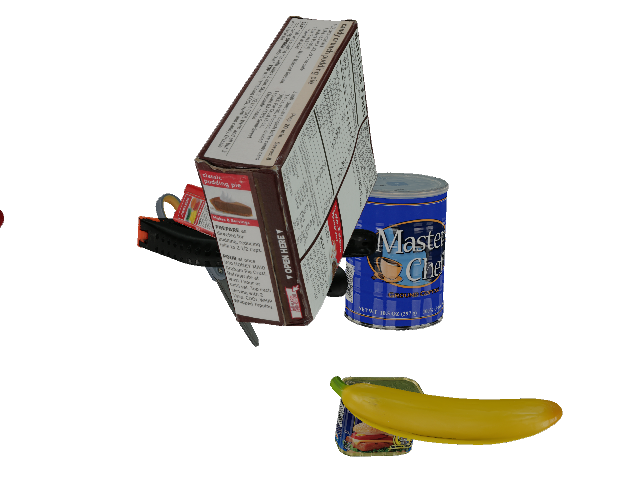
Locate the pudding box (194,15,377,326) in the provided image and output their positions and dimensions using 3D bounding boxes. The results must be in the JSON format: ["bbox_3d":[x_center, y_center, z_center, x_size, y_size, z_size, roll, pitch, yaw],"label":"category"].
[{"bbox_3d":[-0.010,-0.032,0.468,0.039,0.090,0.113,4,42,18],"label":"pudding box"}]

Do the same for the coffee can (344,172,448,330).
[{"bbox_3d":[0.076,0.009,1.083,0.103,0.140,0.103,0,14,0],"label":"coffee can"}]

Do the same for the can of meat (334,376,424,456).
[{"bbox_3d":[0.071,0.221,1.334,0.102,0.084,0.057,2,22,-14],"label":"can of meat"}]

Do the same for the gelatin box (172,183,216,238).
[{"bbox_3d":[-0.041,-0.005,0.709,0.073,0.030,0.089,21,-1,42],"label":"gelatin box"}]

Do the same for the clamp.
[{"bbox_3d":[-0.058,0.008,0.909,0.210,0.036,0.164,6,12,4],"label":"clamp"}]

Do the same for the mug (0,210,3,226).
[{"bbox_3d":[-0.243,0.028,0.632,0.093,0.081,0.117,19,27,32],"label":"mug"}]

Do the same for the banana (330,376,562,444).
[{"bbox_3d":[0.103,0.140,0.882,0.198,0.037,0.069,8,29,4],"label":"banana"}]

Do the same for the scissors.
[{"bbox_3d":[-0.114,0.020,1.241,0.016,0.201,0.096,-28,16,41],"label":"scissors"}]
